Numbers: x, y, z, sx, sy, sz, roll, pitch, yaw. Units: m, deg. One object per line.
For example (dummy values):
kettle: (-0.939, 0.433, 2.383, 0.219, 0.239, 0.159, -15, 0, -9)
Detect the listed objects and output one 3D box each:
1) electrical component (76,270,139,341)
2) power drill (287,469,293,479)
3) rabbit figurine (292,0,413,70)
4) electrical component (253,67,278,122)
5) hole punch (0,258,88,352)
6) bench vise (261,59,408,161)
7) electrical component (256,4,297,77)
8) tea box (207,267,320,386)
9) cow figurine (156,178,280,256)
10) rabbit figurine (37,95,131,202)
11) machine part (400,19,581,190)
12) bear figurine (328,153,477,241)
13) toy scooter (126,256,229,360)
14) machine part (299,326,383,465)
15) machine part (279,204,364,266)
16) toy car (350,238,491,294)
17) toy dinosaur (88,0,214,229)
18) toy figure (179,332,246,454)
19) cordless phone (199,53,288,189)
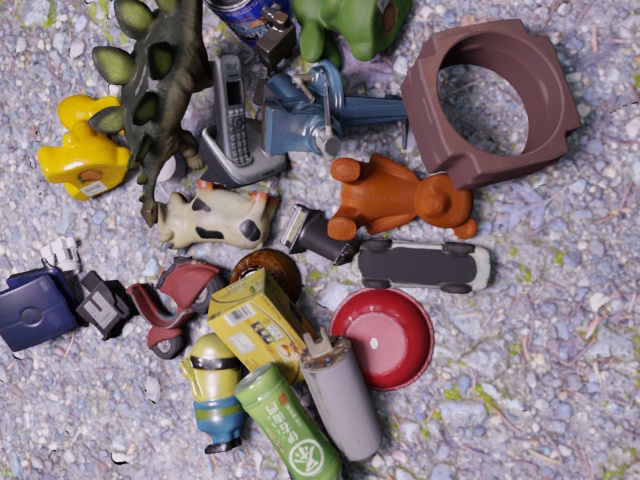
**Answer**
electrical component: (-0.365, 0.101, 0.903, 0.075, 0.047, 0.119, -43, 82, 8)
power drill: (-0.038, 0.425, 0.810, 0.232, 0.086, 0.207, 42, 91, 8)
rabbit figurine: (0.030, -0.330, 0.802, 0.170, 0.121, 0.159, 24, 102, 30)
electrical component: (-0.071, -0.228, 0.852, 0.063, 0.021, 0.094, 15, 91, 13)
hole punch: (-0.471, 0.112, 0.886, 0.116, 0.092, 0.142, -14, 112, 14)
bench vise: (0.029, -0.178, 0.740, 0.241, 0.224, 0.128, -7, 114, -20)
electrical component: (-0.066, -0.298, 0.796, 0.045, 0.102, 0.078, 41, 86, 9)
tea box: (-0.075, 0.134, 0.781, 0.098, 0.068, 0.169, -26, 120, 11)
cow figurine: (-0.173, -0.029, 0.845, 0.195, 0.085, 0.127, 11, 85, 12)
rabbit figurine: (-0.381, -0.175, 0.882, 0.162, 0.121, 0.173, -28, 64, 8)
machine part: (0.222, -0.177, 0.716, 0.201, 0.087, 0.201, -15, 81, -11)
bear figurine: (0.122, -0.054, 0.753, 0.196, 0.132, 0.120, 10, 104, 19)
toy scooter: (-0.238, 0.090, 0.861, 0.135, 0.075, 0.184, 42, 103, 10)
machine part: (0.032, 0.224, 0.759, 0.079, 0.079, 0.243, -15, 112, 13)
machine part: (-0.002, -0.002, 0.807, 0.139, 0.039, 0.084, 25, 88, 39)
toy car: (0.142, 0.037, 0.781, 0.202, 0.056, 0.073, 3, 96, 15)
toy dinosaur: (-0.200, -0.231, 0.712, 0.105, 0.198, 0.470, 19, 109, 13)
toy figure: (-0.155, 0.234, 0.835, 0.089, 0.082, 0.180, -14, 81, 1)
cordless phone: (-0.113, -0.176, 0.782, 0.089, 0.146, 0.184, 12, 114, 26)
